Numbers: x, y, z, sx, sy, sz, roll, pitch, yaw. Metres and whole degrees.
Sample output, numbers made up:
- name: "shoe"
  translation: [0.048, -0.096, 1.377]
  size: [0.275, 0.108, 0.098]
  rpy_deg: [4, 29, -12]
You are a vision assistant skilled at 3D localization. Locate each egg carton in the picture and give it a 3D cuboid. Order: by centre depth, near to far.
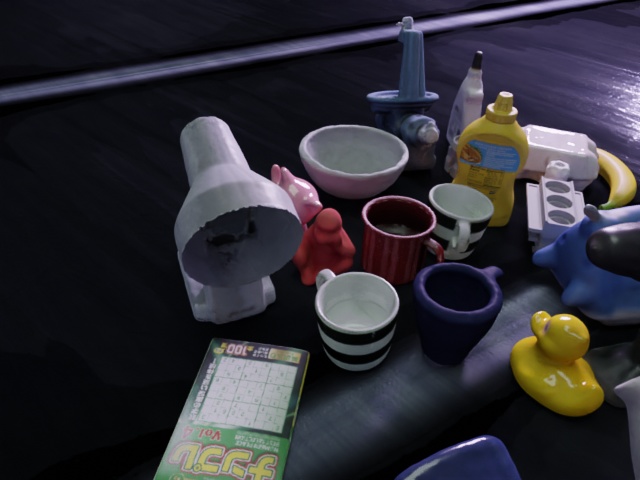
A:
- name: "egg carton"
  translation: [0.383, -0.137, 0.951]
  size: [0.150, 0.069, 0.107]
  rpy_deg: [14, 38, 13]

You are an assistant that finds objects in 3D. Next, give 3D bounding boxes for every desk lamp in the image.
- name: "desk lamp"
  translation: [-0.103, -0.010, 0.618]
  size: [0.118, 0.214, 0.202]
  rpy_deg: [-12, 39, -19]

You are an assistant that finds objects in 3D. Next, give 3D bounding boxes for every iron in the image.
- name: "iron"
  translation: [0.404, 0.012, 0.692]
  size: [0.258, 0.141, 0.118]
  rpy_deg: [-3, 37, -9]

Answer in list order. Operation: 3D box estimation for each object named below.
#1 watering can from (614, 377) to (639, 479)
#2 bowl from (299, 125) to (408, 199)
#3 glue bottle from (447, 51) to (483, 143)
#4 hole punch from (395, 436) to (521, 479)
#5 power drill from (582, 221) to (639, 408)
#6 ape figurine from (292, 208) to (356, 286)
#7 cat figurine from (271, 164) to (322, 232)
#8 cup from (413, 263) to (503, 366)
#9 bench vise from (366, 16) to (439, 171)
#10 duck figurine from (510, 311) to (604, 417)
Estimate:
- name: "watering can"
  translation: [0.294, 0.173, 0.421]
  size: [0.172, 0.194, 0.101]
  rpy_deg: [29, 44, 30]
- name: "bowl"
  translation: [0.050, -0.111, 0.884]
  size: [0.167, 0.075, 0.167]
  rpy_deg: [2, 37, -1]
- name: "glue bottle"
  translation: [0.258, -0.239, 0.991]
  size: [0.037, 0.173, 0.078]
  rpy_deg: [-2, 37, -7]
- name: "hole punch"
  translation: [0.115, 0.218, 0.433]
  size: [0.109, 0.091, 0.100]
  rpy_deg: [-14, 40, -22]
- name: "power drill"
  translation: [0.333, 0.065, 0.558]
  size: [0.230, 0.208, 0.075]
  rpy_deg: [-8, 38, -15]
- name: "ape figurine"
  translation: [0.007, 0.003, 0.713]
  size: [0.077, 0.092, 0.076]
  rpy_deg: [10, 37, 9]
- name: "cat figurine"
  translation: [-0.042, -0.052, 0.760]
  size: [0.067, 0.118, 0.127]
  rpy_deg: [-10, 39, -18]
- name: "cup"
  translation: [0.149, 0.081, 0.617]
  size: [0.118, 0.095, 0.091]
  rpy_deg: [-25, 45, -32]
- name: "bench vise"
  translation: [0.159, -0.238, 0.942]
  size: [0.122, 0.220, 0.206]
  rpy_deg: [-17, 41, -25]
- name: "duck figurine"
  translation: [0.247, 0.118, 0.582]
  size: [0.078, 0.086, 0.104]
  rpy_deg: [-13, 40, -21]
